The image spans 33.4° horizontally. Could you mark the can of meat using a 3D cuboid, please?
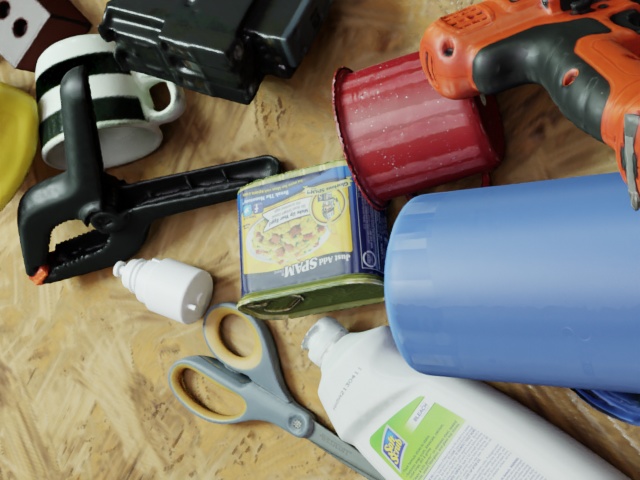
[{"bbox_3d":[-0.005,0.001,0.693,0.102,0.057,0.084,-12,71,24],"label":"can of meat"}]

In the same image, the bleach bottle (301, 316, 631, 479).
[{"bbox_3d":[0.092,0.127,0.657,0.251,0.068,0.103,39,104,22],"label":"bleach bottle"}]

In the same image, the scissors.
[{"bbox_3d":[-0.016,0.105,0.732,0.202,0.016,0.096,14,97,25],"label":"scissors"}]

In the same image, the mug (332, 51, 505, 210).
[{"bbox_3d":[0.067,-0.063,0.655,0.082,0.093,0.117,-15,116,20],"label":"mug"}]

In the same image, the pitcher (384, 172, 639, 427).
[{"bbox_3d":[0.166,0.032,0.586,0.243,0.144,0.149,-2,80,27],"label":"pitcher"}]

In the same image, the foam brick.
[{"bbox_3d":[-0.222,-0.169,0.804,0.078,0.051,0.053,45,108,18],"label":"foam brick"}]

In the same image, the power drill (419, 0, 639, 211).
[{"bbox_3d":[0.166,-0.095,0.538,0.184,0.188,0.057,-24,124,-10],"label":"power drill"}]

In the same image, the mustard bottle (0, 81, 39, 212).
[{"bbox_3d":[-0.268,-0.082,0.794,0.192,0.058,0.096,28,98,54],"label":"mustard bottle"}]

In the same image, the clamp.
[{"bbox_3d":[-0.139,-0.026,0.748,0.210,0.164,0.036,-44,38,40],"label":"clamp"}]
